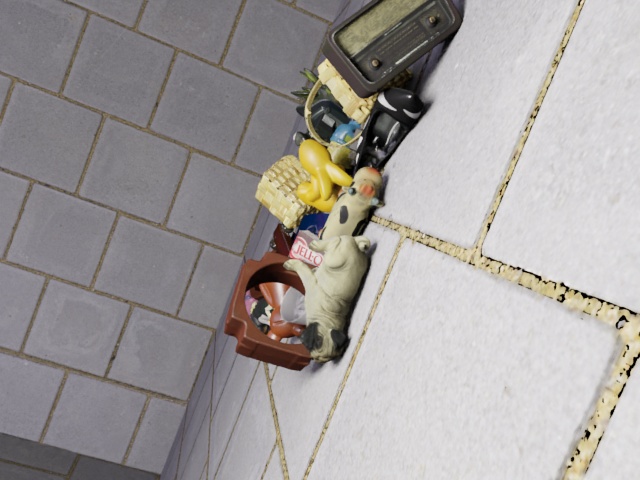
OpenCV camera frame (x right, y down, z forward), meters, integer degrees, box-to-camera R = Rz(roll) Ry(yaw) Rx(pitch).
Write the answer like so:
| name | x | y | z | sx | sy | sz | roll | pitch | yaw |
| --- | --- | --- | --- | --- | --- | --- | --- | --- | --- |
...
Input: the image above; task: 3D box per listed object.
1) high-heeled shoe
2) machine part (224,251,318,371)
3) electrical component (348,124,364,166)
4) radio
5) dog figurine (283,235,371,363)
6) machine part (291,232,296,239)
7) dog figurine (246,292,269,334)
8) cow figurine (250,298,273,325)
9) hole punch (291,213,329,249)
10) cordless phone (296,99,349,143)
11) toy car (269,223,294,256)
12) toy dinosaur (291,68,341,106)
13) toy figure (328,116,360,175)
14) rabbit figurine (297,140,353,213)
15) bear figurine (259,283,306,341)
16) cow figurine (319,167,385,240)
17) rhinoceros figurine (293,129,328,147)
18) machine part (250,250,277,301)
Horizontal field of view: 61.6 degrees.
| name | x | y | z | sx | sy | sz | roll | pitch | yaw |
| --- | --- | --- | --- | --- | --- | --- | --- | --- | --- |
| high-heeled shoe | 0.117 | -0.195 | 1.020 | 0.145 | 0.086 | 0.249 | -63 | 2 | -2 |
| machine part | -0.071 | 0.136 | 1.035 | 0.087 | 0.201 | 0.201 | 121 | 164 | -49 |
| electrical component | 0.100 | -0.225 | 1.263 | 0.102 | 0.045 | 0.078 | -67 | -17 | 1 |
| radio | 0.129 | -0.366 | 0.961 | 0.229 | 0.131 | 0.073 | -38 | 9 | -3 |
| dog figurine | 0.035 | 0.103 | 0.942 | 0.172 | 0.121 | 0.191 | -40 | 54 | 33 |
| machine part | -0.057 | 0.024 | 1.530 | 0.139 | 0.039 | 0.084 | -126 | 51 | -64 |
| dog figurine | -0.198 | 0.241 | 1.652 | 0.191 | 0.108 | 0.219 | 122 | 160 | -48 |
| cow figurine | -0.132 | 0.182 | 1.476 | 0.167 | 0.098 | 0.068 | -51 | 16 | 57 |
| hole punch | -0.003 | -0.004 | 1.243 | 0.116 | 0.092 | 0.142 | -28 | 39 | 66 |
| cordless phone | 0.012 | -0.313 | 1.448 | 0.088 | 0.146 | 0.184 | -60 | 30 | 1 |
| toy car | -0.083 | 0.037 | 1.473 | 0.089 | 0.053 | 0.202 | -58 | 40 | 33 |
| toy dinosaur | 0.021 | -0.418 | 1.554 | 0.105 | 0.198 | 0.471 | -66 | 14 | 1 |
| toy figure | 0.060 | -0.223 | 1.345 | 0.180 | 0.089 | 0.082 | -60 | -2 | 3 |
| rabbit figurine | 0.004 | -0.143 | 1.215 | 0.122 | 0.173 | 0.163 | -29 | 39 | -6 |
| bear figurine | -0.073 | 0.149 | 1.295 | 0.120 | 0.132 | 0.196 | -25 | 68 | 25 |
| cow figurine | 0.061 | -0.055 | 1.054 | 0.194 | 0.085 | 0.127 | -63 | 8 | 19 |
| rhinoceros figurine | -0.008 | -0.302 | 1.577 | 0.112 | 0.073 | 0.190 | -42 | -10 | 28 |
| machine part | -0.134 | 0.104 | 1.583 | 0.179 | 0.056 | 0.179 | -35 | 34 | 27 |
